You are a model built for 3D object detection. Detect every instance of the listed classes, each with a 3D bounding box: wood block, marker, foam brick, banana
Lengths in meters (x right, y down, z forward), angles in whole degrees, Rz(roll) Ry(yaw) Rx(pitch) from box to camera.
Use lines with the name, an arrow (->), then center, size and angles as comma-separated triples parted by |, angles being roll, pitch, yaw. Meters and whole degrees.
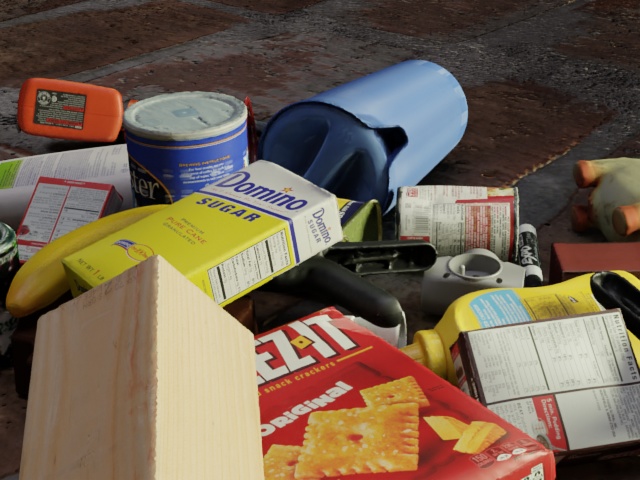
wood block -> -0.087, 0.122, 0.527 | 0.090, 0.090, 0.206 | -28, 42, 19
marker -> 0.177, 0.020, 0.899 | 0.020, 0.020, 0.121 | 2, 26, 6
foam brick -> 0.220, 0.035, 0.829 | 0.078, 0.053, 0.051 | -1, 26, 2
banana -> -0.158, 0.007, 0.805 | 0.197, 0.037, 0.070 | -22, 28, -37

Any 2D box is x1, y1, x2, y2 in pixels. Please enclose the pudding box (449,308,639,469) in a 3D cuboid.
pudding box -> 0.148, 0.096, 0.675 | 0.113, 0.039, 0.090 | -6, 64, -12

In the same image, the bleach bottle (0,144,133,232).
bleach bottle -> -0.273, -0.046, 1.012 | 0.251, 0.068, 0.102 | -4, 29, 0

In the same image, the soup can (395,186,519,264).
soup can -> 0.116, -0.012, 0.913 | 0.102, 0.068, 0.068 | 1, 26, 6

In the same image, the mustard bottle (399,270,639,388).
mustard bottle -> 0.142, 0.073, 0.744 | 0.191, 0.058, 0.096 | -7, 44, -11

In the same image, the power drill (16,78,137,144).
power drill -> -0.224, -0.127, 1.119 | 0.184, 0.057, 0.187 | 5, 2, 2

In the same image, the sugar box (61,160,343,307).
sugar box -> -0.080, 0.006, 0.750 | 0.176, 0.048, 0.093 | -32, 39, -26

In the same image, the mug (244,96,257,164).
mug -> -0.106, -0.092, 1.082 | 0.081, 0.093, 0.117 | -6, -5, 2

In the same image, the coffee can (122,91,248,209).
coffee can -> -0.110, -0.044, 0.908 | 0.103, 0.140, 0.103 | -1, 26, 0

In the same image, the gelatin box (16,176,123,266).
gelatin box -> -0.220, -0.008, 0.922 | 0.073, 0.030, 0.089 | 6, 63, 16

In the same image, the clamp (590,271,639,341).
clamp -> 0.244, 0.071, 0.629 | 0.036, 0.165, 0.210 | -12, 63, -20

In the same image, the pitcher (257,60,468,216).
pitcher -> 0.045, -0.095, 1.039 | 0.149, 0.145, 0.242 | 24, 30, 19

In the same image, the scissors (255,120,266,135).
scissors -> -0.046, -0.119, 1.167 | 0.202, 0.016, 0.096 | 13, 3, 28

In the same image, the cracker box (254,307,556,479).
cracker box -> 0.005, 0.127, 0.630 | 0.163, 0.072, 0.214 | -18, 30, -30

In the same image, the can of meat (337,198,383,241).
can of meat -> -0.006, 0.001, 0.902 | 0.084, 0.057, 0.102 | 10, 32, 26

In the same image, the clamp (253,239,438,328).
clamp -> 0.003, 0.016, 0.802 | 0.172, 0.039, 0.120 | 16, 21, 23
